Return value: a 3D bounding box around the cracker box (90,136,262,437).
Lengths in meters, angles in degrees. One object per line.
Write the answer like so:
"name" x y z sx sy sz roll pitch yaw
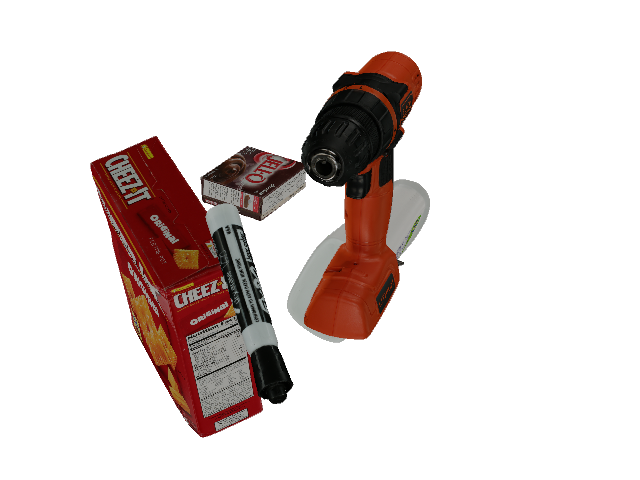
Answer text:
"cracker box" -0.123 0.045 0.920 0.072 0.214 0.164 -24 51 -17

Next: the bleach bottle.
"bleach bottle" 0.054 0.004 1.047 0.068 0.103 0.250 33 27 7

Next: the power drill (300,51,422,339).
"power drill" 0.026 -0.026 0.763 0.057 0.188 0.184 14 31 15

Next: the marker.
"marker" -0.039 0.033 0.573 0.020 0.121 0.020 -14 -32 -9

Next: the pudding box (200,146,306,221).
"pudding box" -0.082 -0.072 1.326 0.090 0.039 0.113 17 35 23
